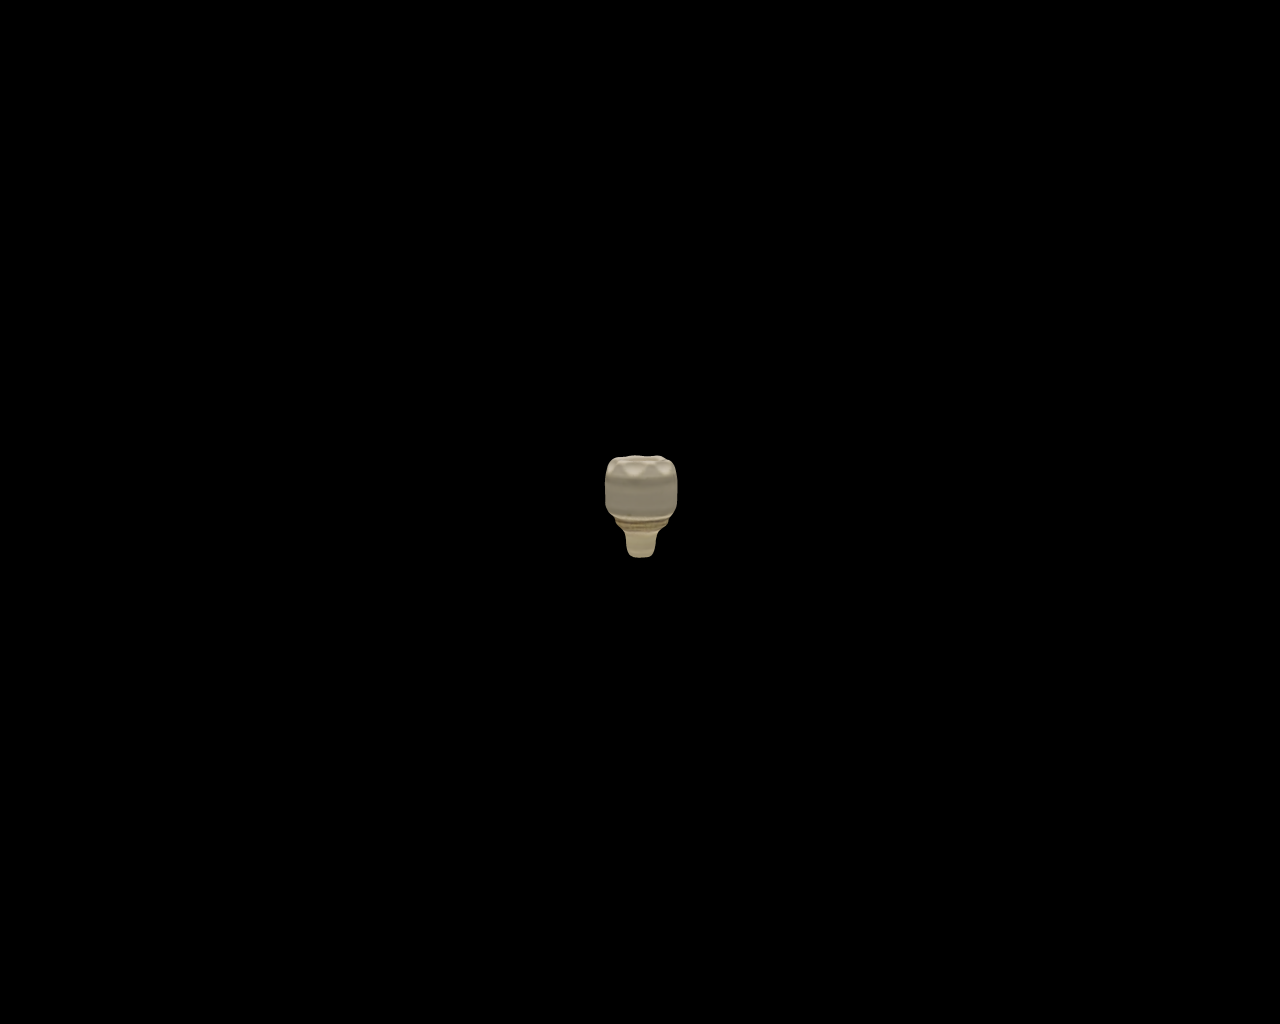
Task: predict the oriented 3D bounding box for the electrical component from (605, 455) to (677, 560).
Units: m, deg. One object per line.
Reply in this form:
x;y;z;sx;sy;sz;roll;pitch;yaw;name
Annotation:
0.001;-0.003;0.650;0.043;0.062;0.043;0;9;0;electrical component
